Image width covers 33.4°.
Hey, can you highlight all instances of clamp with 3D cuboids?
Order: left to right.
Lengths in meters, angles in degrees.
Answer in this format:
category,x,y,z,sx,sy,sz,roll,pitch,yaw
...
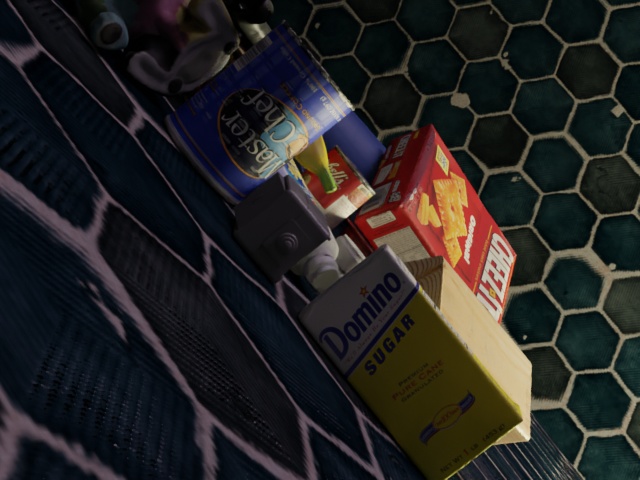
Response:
category,x,y,z,sx,sy,sz,roll,pitch,yaw
clamp,-0.095,-0.244,1.057,0.164,0.036,0.210,47,-2,9

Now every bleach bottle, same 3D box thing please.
category,x,y,z,sx,sy,sz,roll,pitch,yaw
bleach bottle,-0.040,-0.044,1.046,0.102,0.068,0.251,49,8,-51

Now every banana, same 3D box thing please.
category,x,y,z,sx,sy,sz,roll,pitch,yaw
banana,-0.018,-0.107,1.096,0.198,0.037,0.069,-106,-179,-67

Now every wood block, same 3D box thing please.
category,x,y,z,sx,sy,sz,roll,pitch,yaw
wood block,0.116,0.110,0.990,0.206,0.091,0.090,46,42,-43

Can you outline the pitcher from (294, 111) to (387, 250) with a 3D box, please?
category,x,y,z,sx,sy,sz,roll,pitch,yaw
pitcher,0.003,-0.099,1.282,0.242,0.145,0.149,49,-10,-27

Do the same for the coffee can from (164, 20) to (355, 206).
category,x,y,z,sx,sy,sz,roll,pitch,yaw
coffee can,-0.054,-0.113,0.959,0.103,0.140,0.103,51,6,-7

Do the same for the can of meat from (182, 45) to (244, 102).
category,x,y,z,sx,sy,sz,roll,pitch,yaw
can of meat,-0.101,-0.160,1.171,0.057,0.084,0.102,48,7,-25

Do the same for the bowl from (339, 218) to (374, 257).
category,x,y,z,sx,sy,sz,roll,pitch,yaw
bowl,0.056,0.056,1.161,0.162,0.055,0.162,54,2,-3

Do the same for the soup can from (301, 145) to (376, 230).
category,x,y,z,sx,sy,sz,roll,pitch,yaw
soup can,0.000,-0.044,1.141,0.068,0.102,0.068,51,6,-8

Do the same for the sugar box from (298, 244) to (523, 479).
category,x,y,z,sx,sy,sz,roll,pitch,yaw
sugar box,0.072,0.099,0.855,0.176,0.093,0.048,50,7,-2

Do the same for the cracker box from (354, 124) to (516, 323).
category,x,y,z,sx,sy,sz,roll,pitch,yaw
cracker box,0.142,-0.002,1.241,0.213,0.072,0.164,53,37,-23
